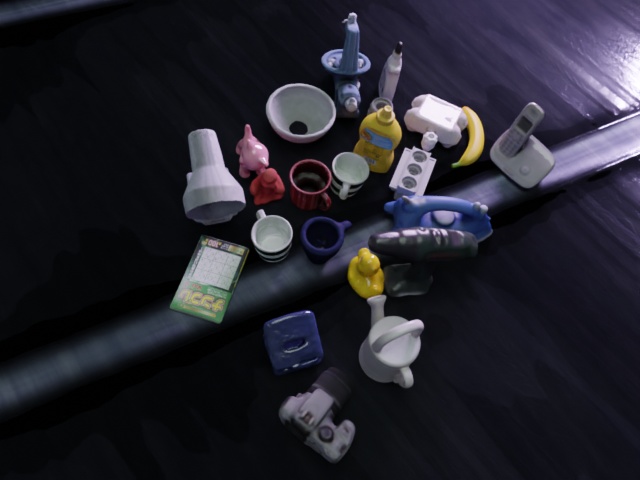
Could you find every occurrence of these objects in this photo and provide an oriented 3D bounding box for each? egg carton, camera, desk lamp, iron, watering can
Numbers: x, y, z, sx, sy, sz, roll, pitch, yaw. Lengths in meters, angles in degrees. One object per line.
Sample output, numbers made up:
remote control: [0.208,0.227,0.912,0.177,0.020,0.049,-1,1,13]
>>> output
egg carton: [0.289,-0.298,1.432,0.150,0.069,0.107,26,62,7]
camera: [0.015,0.311,1.050,0.143,0.101,0.137,37,64,12]
desk lamp: [-0.227,-0.113,1.182,0.118,0.213,0.203,-11,64,-13]
iron: [0.277,-0.053,1.257,0.258,0.141,0.118,1,62,-7]
watering can: [0.132,0.189,1.078,0.101,0.194,0.172,-37,72,-23]

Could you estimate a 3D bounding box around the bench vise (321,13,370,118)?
bench vise: [0.080,-0.416,1.382,0.122,0.220,0.207,-18,65,-16]

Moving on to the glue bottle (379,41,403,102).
glue bottle: [0.181,-0.424,1.426,0.037,0.173,0.078,3,61,-5]

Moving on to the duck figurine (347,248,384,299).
duck figurine: [0.102,0.066,1.202,0.077,0.086,0.104,-13,64,-14]

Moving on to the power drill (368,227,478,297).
power drill: [0.192,0.040,1.158,0.230,0.208,0.075,-6,63,-10]

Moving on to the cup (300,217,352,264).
cup: [0.011,0.004,1.218,0.118,0.095,0.091,-27,68,-20]

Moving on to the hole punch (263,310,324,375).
hole punch: [-0.050,0.199,1.108,0.109,0.091,0.101,-14,65,-14]

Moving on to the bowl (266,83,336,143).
bowl: [-0.048,-0.292,1.382,0.167,0.075,0.167,3,62,-6]

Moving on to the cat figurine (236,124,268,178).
cat figurine: [-0.153,-0.201,1.294,0.067,0.118,0.127,-9,63,-12]

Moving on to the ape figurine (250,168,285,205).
ape figurine: [-0.114,-0.125,1.273,0.077,0.092,0.076,21,61,5]

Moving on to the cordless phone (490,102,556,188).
cordless phone: [0.498,-0.224,1.353,0.094,0.185,0.147,-37,72,-23]
